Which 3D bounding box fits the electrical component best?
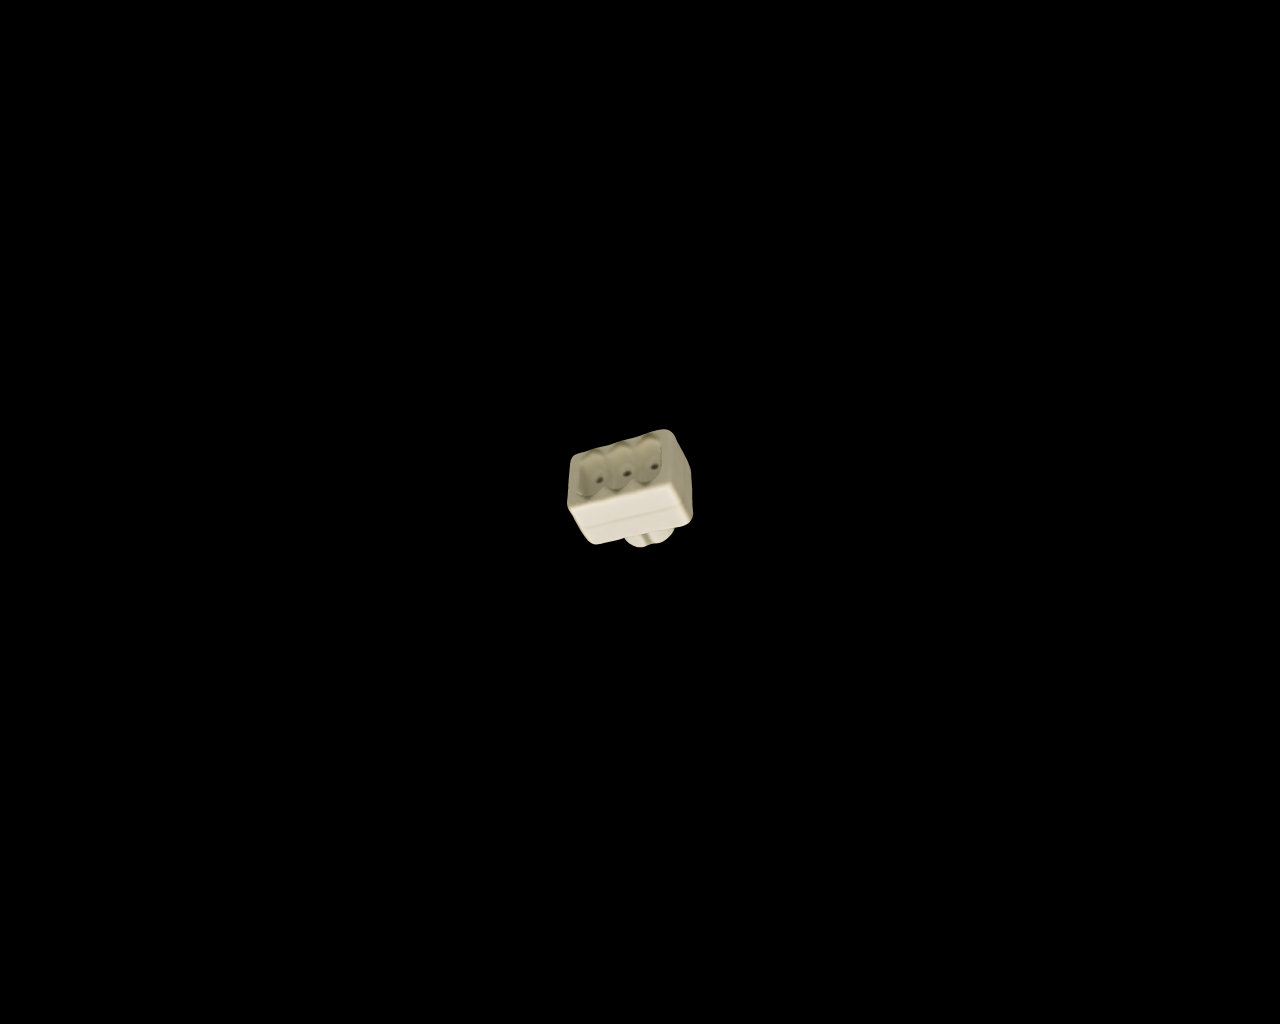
[{"bbox_3d":[0.001,-0.003,0.650,0.066,0.047,0.076,-14,-43,15],"label":"electrical component"}]
